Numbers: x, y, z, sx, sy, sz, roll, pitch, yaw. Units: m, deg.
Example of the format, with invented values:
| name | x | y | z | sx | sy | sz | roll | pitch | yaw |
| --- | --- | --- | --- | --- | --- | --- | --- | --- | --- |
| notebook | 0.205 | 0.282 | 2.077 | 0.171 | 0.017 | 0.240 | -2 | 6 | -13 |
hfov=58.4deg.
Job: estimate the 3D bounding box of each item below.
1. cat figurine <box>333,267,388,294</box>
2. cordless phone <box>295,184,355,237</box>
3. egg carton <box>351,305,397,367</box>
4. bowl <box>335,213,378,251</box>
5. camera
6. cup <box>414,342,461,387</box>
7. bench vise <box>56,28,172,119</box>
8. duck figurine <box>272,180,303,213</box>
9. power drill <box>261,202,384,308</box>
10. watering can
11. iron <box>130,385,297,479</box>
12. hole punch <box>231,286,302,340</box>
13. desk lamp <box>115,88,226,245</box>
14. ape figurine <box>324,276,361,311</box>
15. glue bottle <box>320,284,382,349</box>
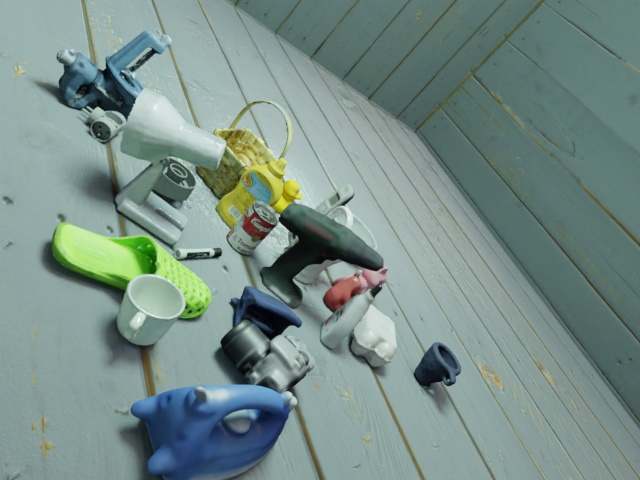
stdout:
| name | x | y | z | sx | sy | sz | roll | pitch | yaw |
| --- | --- | --- | --- | --- | --- | --- | --- | --- | --- |
| cat figurine | 0.115 | 0.096 | 1.422 | 0.128 | 0.117 | 0.067 | 12 | 38 | -52 |
| cordless phone | 0.023 | -0.047 | 1.425 | 0.094 | 0.185 | 0.147 | 25 | 29 | -38 |
| egg carton | 0.118 | 0.212 | 1.293 | 0.107 | 0.069 | 0.150 | 37 | 24 | -16 |
| bowl | 0.076 | -0.009 | 1.592 | 0.168 | 0.074 | 0.167 | 36 | 24 | -19 |
| camera | -0.087 | 0.190 | 0.949 | 0.137 | 0.100 | 0.143 | 48 | 23 | 8 |
| cup | 0.273 | 0.312 | 1.347 | 0.092 | 0.094 | 0.117 | 33 | 25 | -26 |
| bench vise | -0.411 | -0.346 | 1.168 | 0.121 | 0.219 | 0.208 | 51 | 24 | 16 |
| duck figurine | -0.093 | -0.123 | 1.489 | 0.105 | 0.086 | 0.077 | 30 | 27 | -30 |
| power drill | -0.013 | 0.040 | 1.188 | 0.230 | 0.208 | 0.075 | 41 | 23 | -8 |
| watering can | 0.011 | 0.003 | 1.310 | 0.173 | 0.193 | 0.100 | 13 | 38 | -51 |
| iron | -0.111 | 0.239 | 0.772 | 0.259 | 0.141 | 0.118 | 16 | 36 | -49 |
| hole punch | -0.097 | 0.129 | 1.048 | 0.109 | 0.091 | 0.101 | 32 | 26 | -27 |
| desk lamp | -0.281 | -0.137 | 1.035 | 0.204 | 0.213 | 0.118 | 37 | 24 | -18 |
| ape figurine | 0.059 | 0.121 | 1.320 | 0.076 | 0.092 | 0.077 | 29 | 27 | -32 |
| glue bottle | 0.069 | 0.148 | 1.185 | 0.037 | 0.173 | 0.078 | 37 | 24 | -16 |
